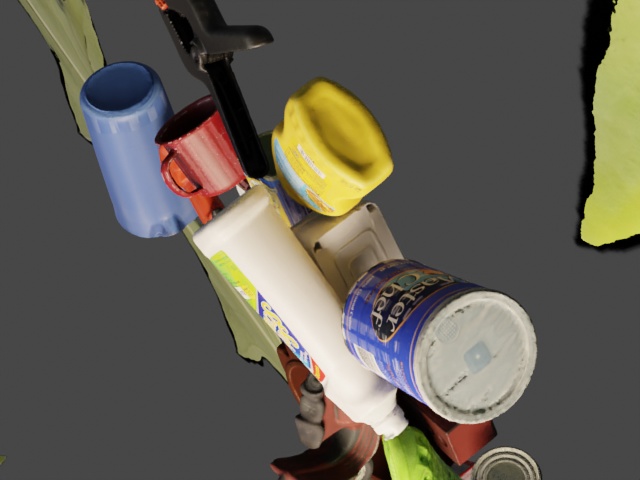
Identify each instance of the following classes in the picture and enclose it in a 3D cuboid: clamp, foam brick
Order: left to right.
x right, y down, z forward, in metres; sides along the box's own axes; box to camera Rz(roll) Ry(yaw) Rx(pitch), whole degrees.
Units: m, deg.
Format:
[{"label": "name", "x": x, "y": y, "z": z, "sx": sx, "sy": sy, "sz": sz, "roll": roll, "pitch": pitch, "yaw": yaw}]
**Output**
[{"label": "clamp", "x": -0.098, "y": -0.165, "z": 0.997, "sx": 0.210, "sy": 0.036, "sz": 0.165, "roll": 49, "pitch": 149, "yaw": 41}, {"label": "foam brick", "x": 0.128, "y": 0.172, "z": 1.056, "sx": 0.078, "sy": 0.051, "sz": 0.053, "roll": 37, "pitch": 158, "yaw": 51}]

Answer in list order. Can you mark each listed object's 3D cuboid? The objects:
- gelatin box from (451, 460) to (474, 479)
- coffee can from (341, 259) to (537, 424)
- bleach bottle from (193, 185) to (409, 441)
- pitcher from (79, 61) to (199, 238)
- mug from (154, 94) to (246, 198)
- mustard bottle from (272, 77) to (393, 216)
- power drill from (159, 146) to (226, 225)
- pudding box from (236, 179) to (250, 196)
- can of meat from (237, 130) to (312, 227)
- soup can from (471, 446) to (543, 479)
[{"label": "gelatin box", "x": 0.138, "y": 0.285, "z": 1.203, "sx": 0.030, "sy": 0.089, "sz": 0.073, "roll": 55, "pitch": 166, "yaw": -3}, {"label": "coffee can", "x": 0.091, "y": 0.076, "z": 0.849, "sx": 0.103, "sy": 0.102, "sz": 0.140, "roll": 60, "pitch": 166, "yaw": -19}, {"label": "bleach bottle", "x": -0.007, "y": 0.072, "z": 0.935, "sx": 0.251, "sy": 0.068, "sz": 0.103, "roll": 51, "pitch": 163, "yaw": -5}, {"label": "pitcher", "x": -0.248, "y": -0.131, "z": 1.459, "sx": 0.149, "sy": 0.145, "sz": 0.243, "roll": 16, "pitch": 147, "yaw": 18}, {"label": "mug", "x": -0.126, "y": -0.094, "z": 1.157, "sx": 0.093, "sy": 0.117, "sz": 0.081, "roll": -6, "pitch": 127, "yaw": 46}, {"label": "mustard bottle", "x": 0.001, "y": -0.068, "z": 0.903, "sx": 0.096, "sy": 0.058, "sz": 0.192, "roll": 50, "pitch": 166, "yaw": 0}, {"label": "power drill", "x": -0.135, "y": -0.042, "z": 1.336, "sx": 0.188, "sy": 0.057, "sz": 0.184, "roll": 59, "pitch": 167, "yaw": 14}, {"label": "pudding box", "x": -0.044, "y": -0.019, "z": 1.209, "sx": 0.090, "sy": 0.039, "sz": 0.113, "roll": 40, "pitch": 162, "yaw": 46}, {"label": "can of meat", "x": -0.033, "y": -0.053, "z": 1.054, "sx": 0.102, "sy": 0.057, "sz": 0.084, "roll": 35, "pitch": 155, "yaw": 54}, {"label": "soup can", "x": 0.183, "y": 0.252, "z": 1.027, "sx": 0.069, "sy": 0.068, "sz": 0.102, "roll": 44, "pitch": 162, "yaw": 38}]
